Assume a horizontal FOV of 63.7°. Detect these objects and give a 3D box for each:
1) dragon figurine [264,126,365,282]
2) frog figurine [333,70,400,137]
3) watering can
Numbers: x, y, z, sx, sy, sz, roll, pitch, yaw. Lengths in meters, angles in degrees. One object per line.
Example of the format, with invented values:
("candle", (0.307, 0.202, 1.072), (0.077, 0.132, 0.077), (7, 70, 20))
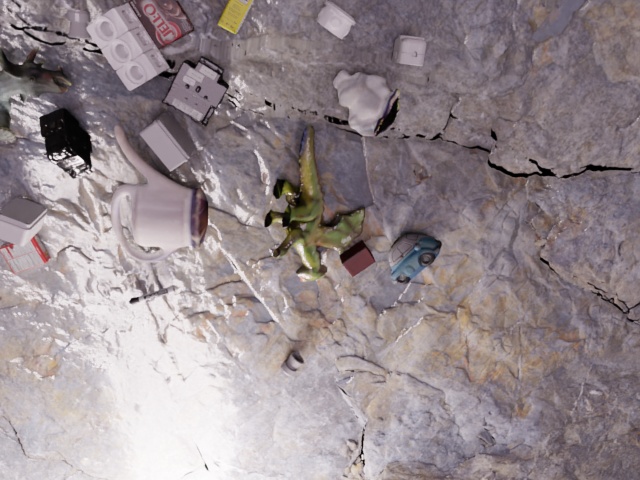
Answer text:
("dragon figurine", (0.004, -0.065, 1.291), (0.242, 0.124, 0.404), (10, 112, -29))
("frog figurine", (0.101, -0.323, 1.204), (0.161, 0.124, 0.135), (33, 117, 20))
("watering can", (-0.374, -0.094, 1.203), (0.224, 0.106, 0.341), (3, 118, -9))
